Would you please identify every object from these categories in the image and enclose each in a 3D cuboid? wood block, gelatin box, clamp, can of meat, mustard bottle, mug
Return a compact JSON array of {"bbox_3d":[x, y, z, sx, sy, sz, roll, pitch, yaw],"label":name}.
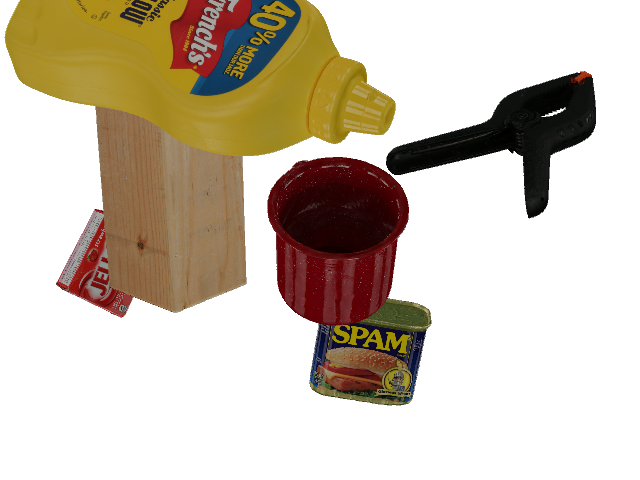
[{"bbox_3d":[-0.126,-0.057,0.906,0.091,0.206,0.090,17,26,38],"label":"wood block"},{"bbox_3d":[-0.215,0.024,1.086,0.073,0.089,0.030,32,-11,-38],"label":"gelatin box"},{"bbox_3d":[0.185,-0.090,0.944,0.209,0.036,0.165,-31,38,-25],"label":"clamp"},{"bbox_3d":[0.043,0.099,0.976,0.102,0.084,0.057,9,19,0],"label":"can of meat"},{"bbox_3d":[-0.053,-0.091,0.530,0.192,0.096,0.058,22,-33,17],"label":"mustard bottle"},{"bbox_3d":[0.006,-0.004,0.733,0.093,0.117,0.081,-18,-39,-17],"label":"mug"}]
